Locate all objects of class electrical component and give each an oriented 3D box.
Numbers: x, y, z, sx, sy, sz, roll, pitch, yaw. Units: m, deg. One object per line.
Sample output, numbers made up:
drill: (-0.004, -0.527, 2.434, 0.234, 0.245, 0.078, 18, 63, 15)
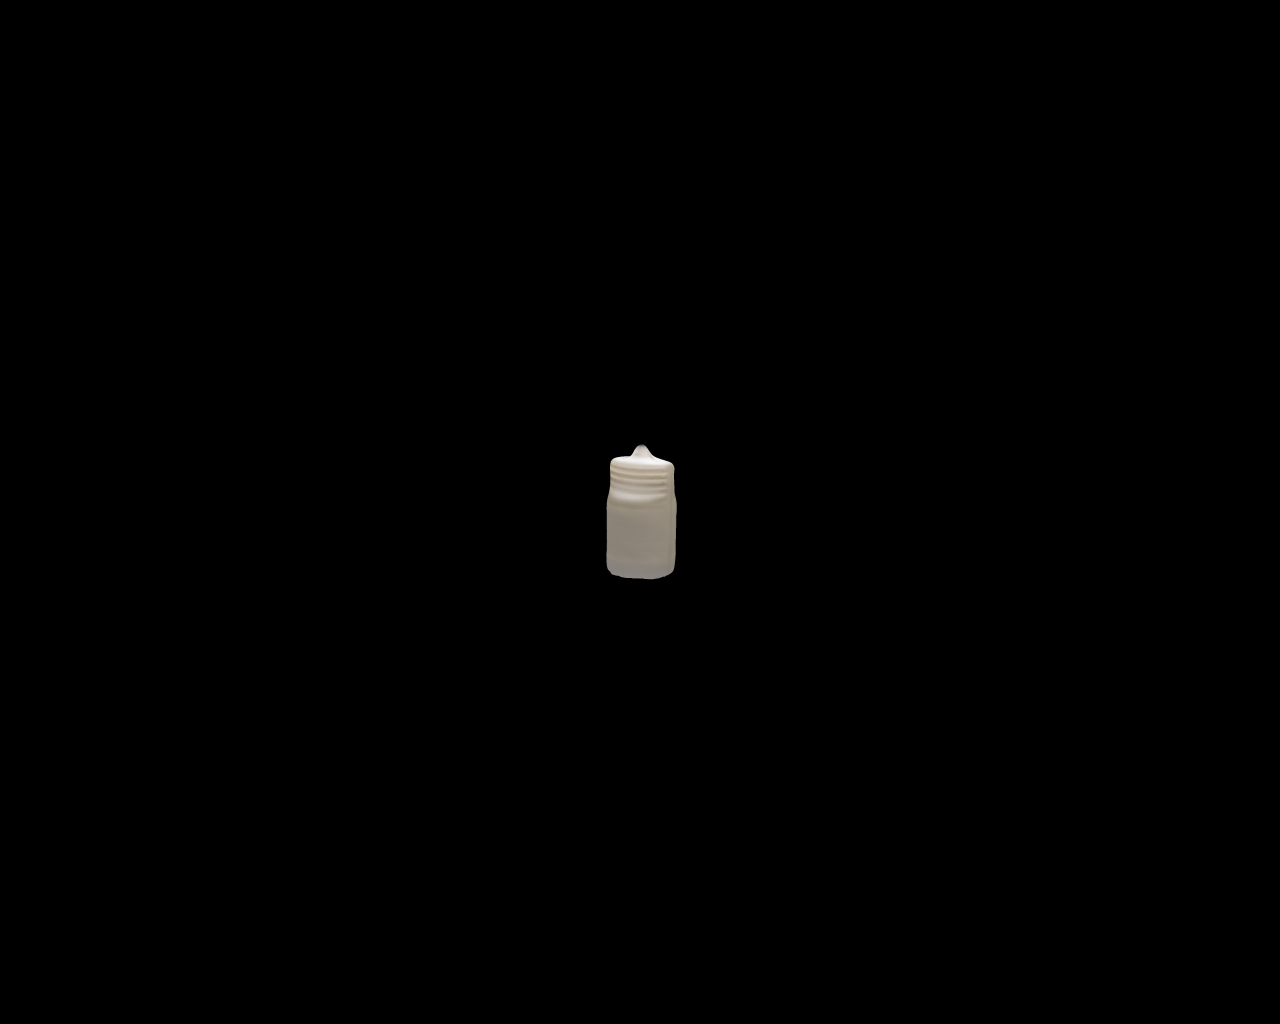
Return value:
electrical component: (0.001, -0.003, 0.650, 0.043, 0.080, 0.043, 0, 14, 0)
